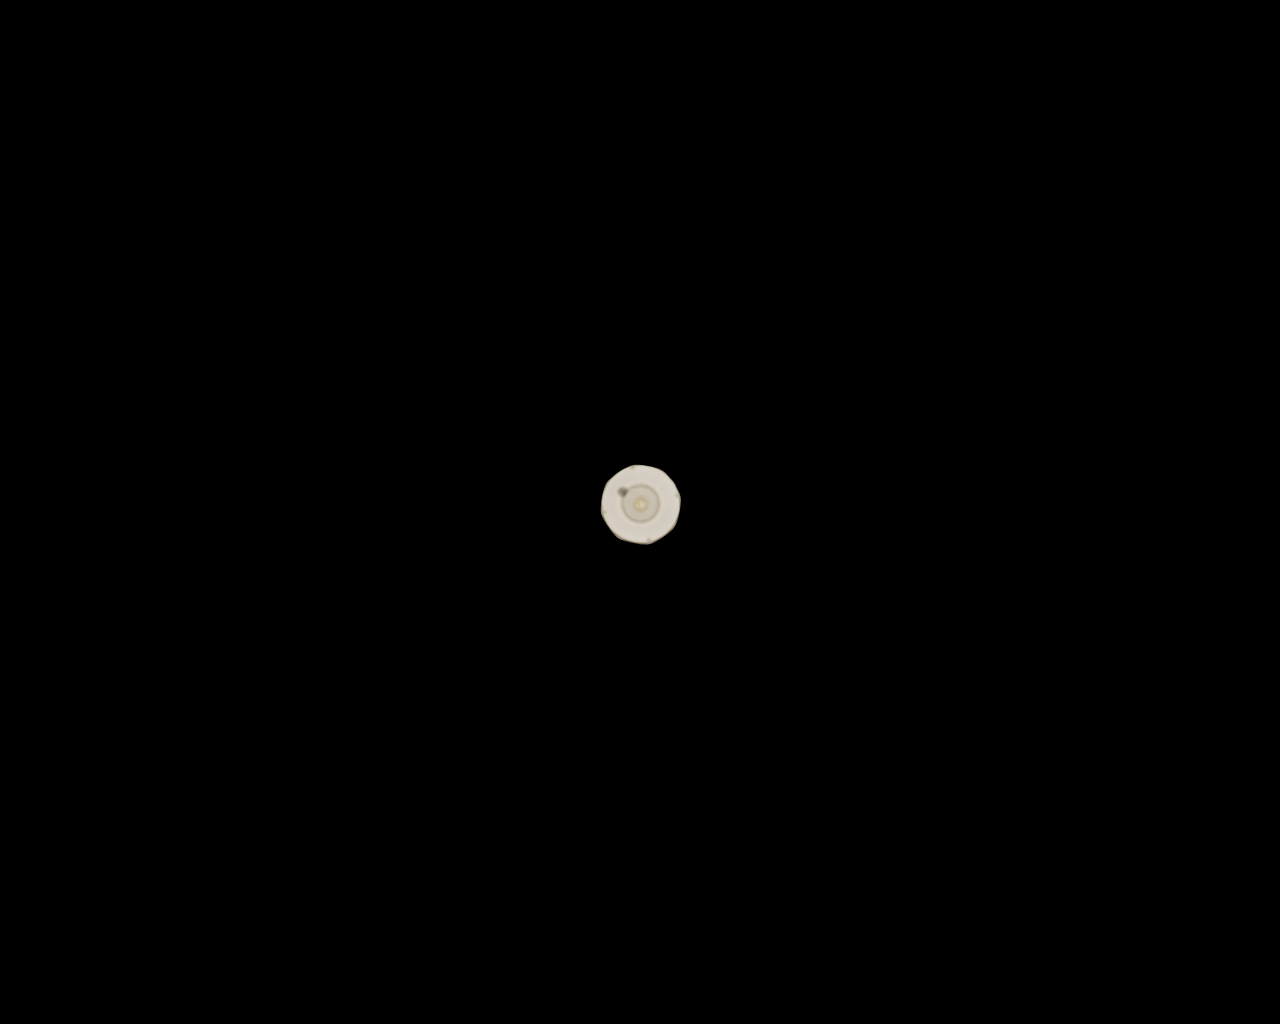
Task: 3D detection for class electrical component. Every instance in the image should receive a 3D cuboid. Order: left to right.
[{"bbox_3d":[0.001,-0.003,0.650,0.048,0.048,0.062,0,-4,0],"label":"electrical component"}]
